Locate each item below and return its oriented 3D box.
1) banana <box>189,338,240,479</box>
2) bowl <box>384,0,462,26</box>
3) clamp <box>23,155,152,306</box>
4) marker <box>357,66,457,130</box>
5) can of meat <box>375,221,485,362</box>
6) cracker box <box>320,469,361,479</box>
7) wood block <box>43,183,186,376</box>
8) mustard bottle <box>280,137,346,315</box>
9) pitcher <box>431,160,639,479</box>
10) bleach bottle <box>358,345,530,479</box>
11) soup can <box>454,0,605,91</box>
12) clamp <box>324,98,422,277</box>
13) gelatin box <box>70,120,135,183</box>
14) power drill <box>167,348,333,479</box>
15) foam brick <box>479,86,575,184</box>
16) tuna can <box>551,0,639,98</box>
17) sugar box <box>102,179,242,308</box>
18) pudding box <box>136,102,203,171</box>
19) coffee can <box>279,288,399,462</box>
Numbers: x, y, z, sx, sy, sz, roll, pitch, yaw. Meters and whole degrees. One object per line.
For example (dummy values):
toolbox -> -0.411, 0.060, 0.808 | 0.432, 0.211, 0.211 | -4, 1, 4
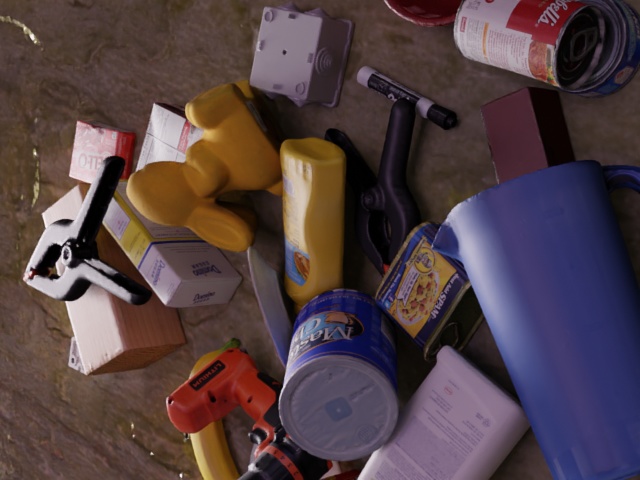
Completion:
banana -> -0.115, 0.210, 1.179 | 0.070, 0.037, 0.198 | -10, 84, 42
bowl -> 0.123, -0.268, 0.954 | 0.162, 0.055, 0.162 | 0, 90, 41
clamp -> -0.262, 0.022, 1.186 | 0.210, 0.036, 0.164 | -31, 69, 39
marker -> 0.083, -0.135, 1.014 | 0.121, 0.020, 0.020 | 35, 112, 36
can of meat -> 0.106, 0.046, 0.971 | 0.084, 0.057, 0.102 | 46, 118, 34
cracker box -> 0.068, 0.340, 0.996 | 0.214, 0.071, 0.164 | 26, 107, 39
wood block -> -0.244, 0.045, 1.257 | 0.091, 0.090, 0.206 | -31, 70, 38
mustard bottle -> -0.006, 0.001, 1.050 | 0.096, 0.058, 0.192 | -138, 45, -62
pitcher -> 0.208, 0.063, 0.845 | 0.149, 0.144, 0.243 | -32, 73, 50
bleach bottle -> 0.072, 0.220, 0.936 | 0.103, 0.068, 0.251 | 41, 93, 33
soup can -> 0.168, -0.166, 0.860 | 0.102, 0.068, 0.068 | 27, 108, 39
clamp -> 0.053, -0.045, 1.030 | 0.120, 0.039, 0.171 | -3, 91, 57
gelatin box -> -0.269, -0.105, 1.316 | 0.089, 0.030, 0.073 | 19, 103, 40
power drill -> -0.070, 0.192, 1.063 | 0.188, 0.184, 0.057 | 24, 141, 43
foam brick -> 0.177, -0.085, 0.909 | 0.051, 0.052, 0.078 | -20, 77, 40
tuna can -> 0.222, -0.162, 0.882 | 0.086, 0.033, 0.086 | 0, 90, 41
sugar box -> -0.174, 0.002, 1.192 | 0.176, 0.093, 0.048 | 50, 121, 30
pudding box -> -0.154, -0.098, 1.211 | 0.114, 0.039, 0.090 | 29, 109, 39
coffee can -> 0.020, 0.119, 0.970 | 0.103, 0.140, 0.103 | 1, 112, 3
